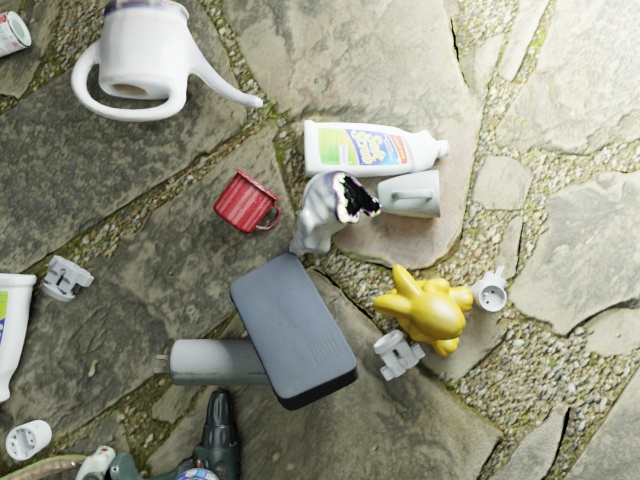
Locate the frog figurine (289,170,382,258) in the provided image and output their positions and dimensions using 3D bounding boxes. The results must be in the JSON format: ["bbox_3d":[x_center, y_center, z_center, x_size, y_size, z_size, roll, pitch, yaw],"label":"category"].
[{"bbox_3d":[0.003,-0.044,0.876,0.157,0.140,0.122,-28,102,39],"label":"frog figurine"}]

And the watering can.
[{"bbox_3d":[-0.272,-0.320,0.920,0.347,0.103,0.226,0,83,3],"label":"watering can"}]

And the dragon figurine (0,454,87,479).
[{"bbox_3d":[-0.602,0.425,0.791,0.410,0.241,0.123,-22,80,2],"label":"dragon figurine"}]
